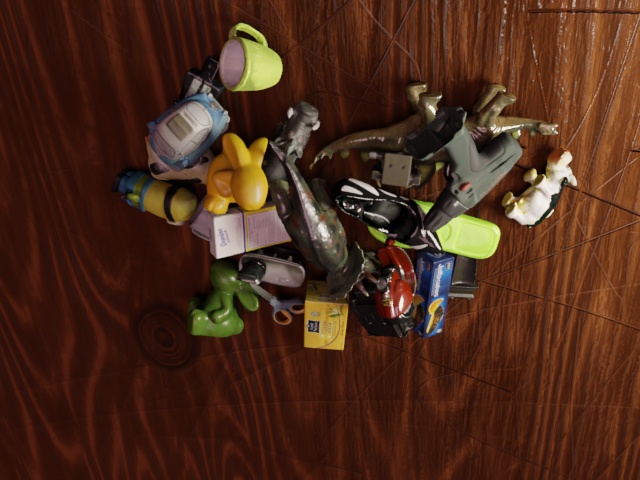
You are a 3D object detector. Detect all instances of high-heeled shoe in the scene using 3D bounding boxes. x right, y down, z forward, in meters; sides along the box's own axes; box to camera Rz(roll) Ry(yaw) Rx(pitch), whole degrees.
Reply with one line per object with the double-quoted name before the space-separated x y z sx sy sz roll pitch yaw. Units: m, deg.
"high-heeled shoe" 0.134 -0.039 1.042 0.249 0.145 0.086 35 114 5

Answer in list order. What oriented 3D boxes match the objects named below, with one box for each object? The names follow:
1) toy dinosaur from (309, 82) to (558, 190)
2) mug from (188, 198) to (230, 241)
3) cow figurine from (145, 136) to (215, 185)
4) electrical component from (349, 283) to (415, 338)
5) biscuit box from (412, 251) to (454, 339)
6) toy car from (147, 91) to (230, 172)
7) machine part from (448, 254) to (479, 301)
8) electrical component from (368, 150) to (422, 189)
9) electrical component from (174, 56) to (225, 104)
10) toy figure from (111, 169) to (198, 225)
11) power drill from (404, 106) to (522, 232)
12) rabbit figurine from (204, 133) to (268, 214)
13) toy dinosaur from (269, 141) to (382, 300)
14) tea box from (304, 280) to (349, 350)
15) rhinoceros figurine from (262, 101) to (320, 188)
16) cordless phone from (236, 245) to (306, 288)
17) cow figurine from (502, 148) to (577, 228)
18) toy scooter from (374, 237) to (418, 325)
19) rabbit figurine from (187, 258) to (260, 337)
"toy dinosaur" 0.210 -0.197 1.038 0.472 0.105 0.198 2 119 8
"mug" -0.223 -0.031 1.161 0.107 0.081 0.109 32 125 -19
"cow figurine" -0.253 -0.151 1.101 0.195 0.085 0.127 4 110 -1
"electrical component" 0.134 0.155 1.209 0.115 0.058 0.134 -11 118 43
"biscuit box" 0.246 0.118 1.195 0.063 0.059 0.202 -12 119 -26
"toy car" -0.250 -0.201 0.999 0.162 0.103 0.109 -38 98 9
"machine part" 0.317 0.073 1.194 0.084 0.039 0.138 9 117 6
"electrical component" 0.142 -0.132 1.020 0.102 0.045 0.078 3 110 12
"electrical component" -0.228 -0.302 1.046 0.075 0.048 0.119 26 114 -9
"toy figure" -0.345 -0.092 1.126 0.180 0.089 0.082 27 71 1
"power drill" 0.237 -0.126 0.962 0.232 0.086 0.207 -40 128 16
"rabbit figurine" -0.139 -0.114 1.004 0.122 0.173 0.162 6 106 -24
"toy dinosaur" 0.000 -0.008 1.054 0.131 0.192 0.404 -33 145 8
"tea box" 0.013 0.172 1.221 0.098 0.068 0.169 3 134 2
"rhinoceros figurine" -0.066 -0.188 1.056 0.073 0.112 0.190 30 122 -8
"cordless phone" -0.103 0.068 1.134 0.147 0.184 0.088 13 98 -2
"cow figurine" 0.457 -0.100 1.084 0.098 0.068 0.167 30 117 -16
"toy scooter" 0.151 0.075 1.094 0.075 0.184 0.135 -10 116 27
"rabbit figurine" -0.216 0.130 1.219 0.159 0.121 0.170 13 101 -6
